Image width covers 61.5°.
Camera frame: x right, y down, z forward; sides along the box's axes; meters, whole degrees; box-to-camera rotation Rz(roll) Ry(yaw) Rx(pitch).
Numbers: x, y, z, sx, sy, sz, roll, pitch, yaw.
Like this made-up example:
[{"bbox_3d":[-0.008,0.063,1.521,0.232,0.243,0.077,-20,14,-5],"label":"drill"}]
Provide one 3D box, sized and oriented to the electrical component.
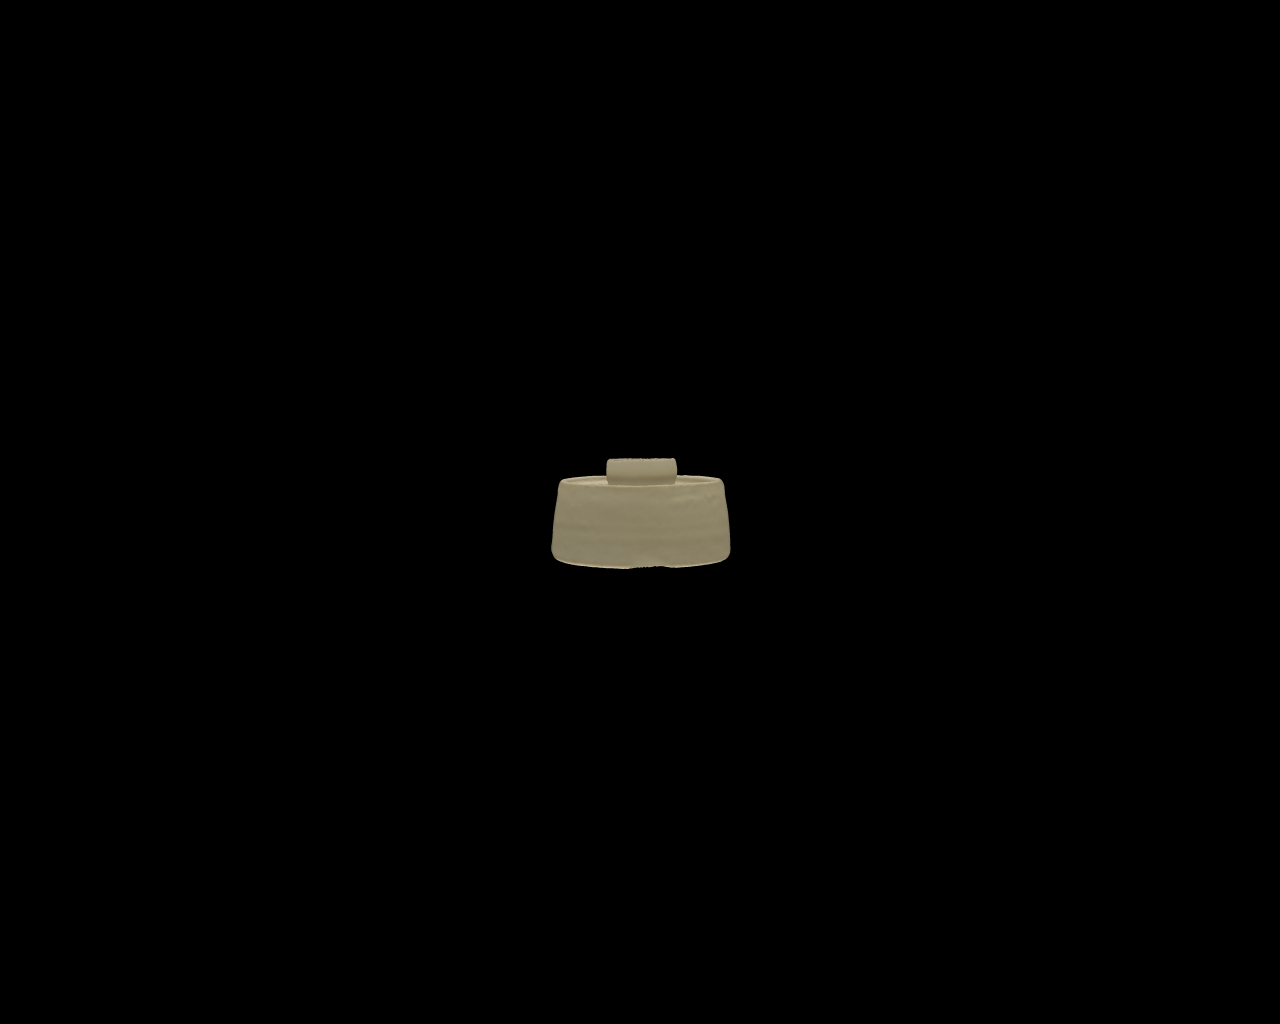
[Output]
[{"bbox_3d":[0.001,-0.003,0.650,0.108,0.060,0.108,0,5,0],"label":"electrical component"}]
